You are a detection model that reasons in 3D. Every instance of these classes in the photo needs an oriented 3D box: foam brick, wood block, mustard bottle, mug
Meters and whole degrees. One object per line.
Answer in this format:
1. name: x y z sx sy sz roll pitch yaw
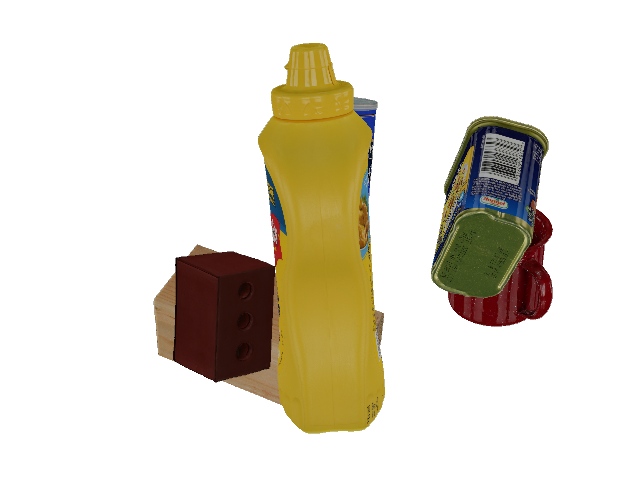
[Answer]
1. foam brick: -0.068 0.052 0.753 0.052 0.078 0.051 -9 17 -41
2. wood block: -0.051 0.093 1.056 0.206 0.090 0.090 20 47 16
3. mustard bottle: 0.001 -0.005 0.550 0.058 0.192 0.096 -3 19 1
4. mug: 0.160 0.026 0.928 0.093 0.081 0.117 -20 36 -26

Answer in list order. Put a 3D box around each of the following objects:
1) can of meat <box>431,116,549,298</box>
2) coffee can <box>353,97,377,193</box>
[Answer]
1. can of meat: 0.115 -0.020 0.737 0.057 0.084 0.102 16 -35 0
2. coffee can: 0.005 -0.084 1.152 0.103 0.140 0.103 4 12 -1
